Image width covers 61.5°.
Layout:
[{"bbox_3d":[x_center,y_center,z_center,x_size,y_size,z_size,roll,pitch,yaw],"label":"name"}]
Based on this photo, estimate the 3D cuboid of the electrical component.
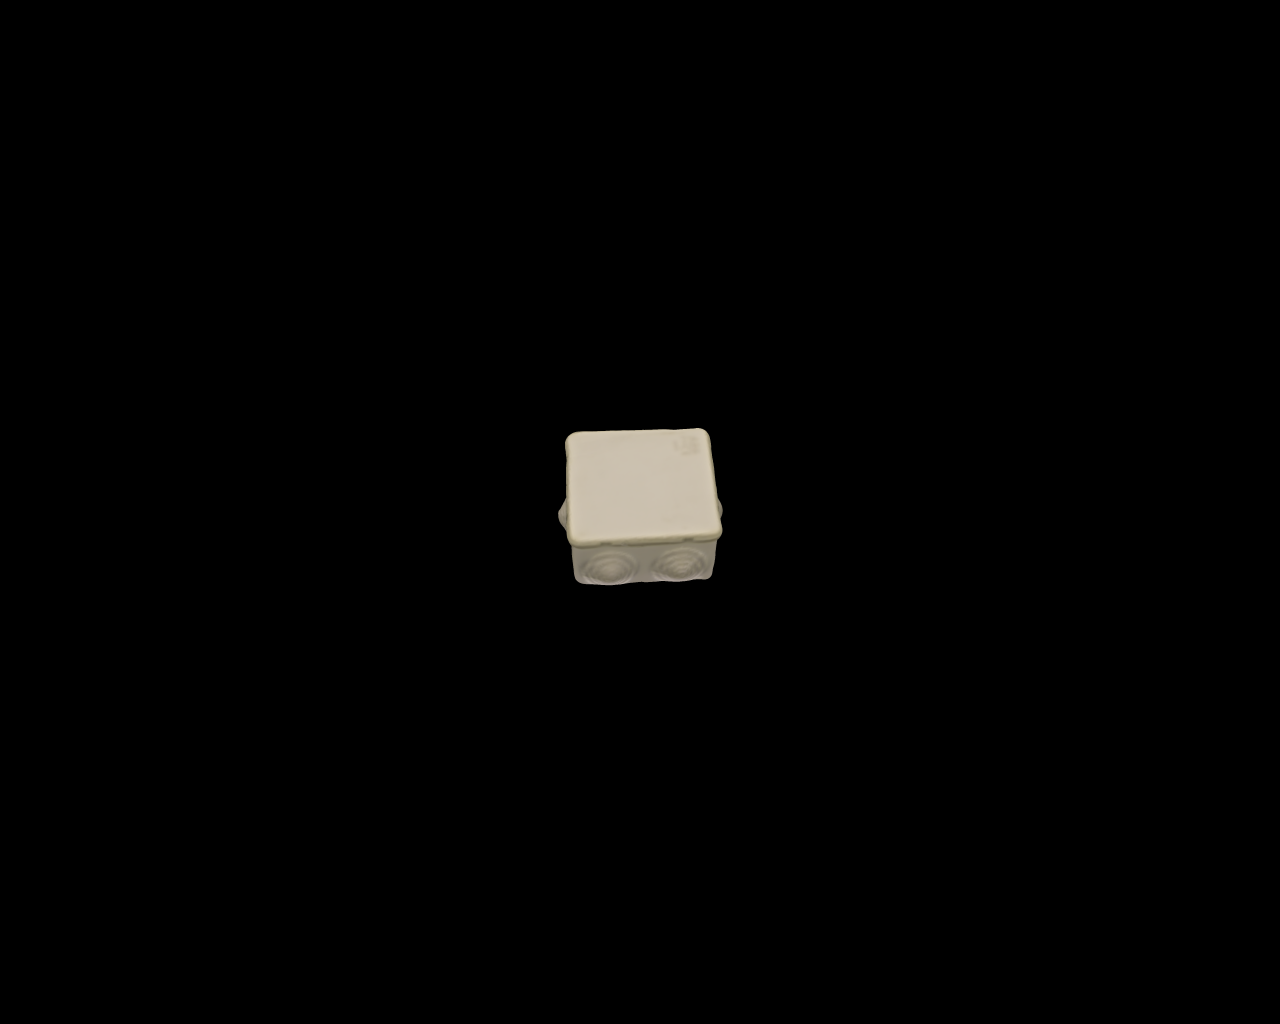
[{"bbox_3d":[0.001,-0.003,0.650,0.100,0.100,0.048,-2,-40,-2],"label":"electrical component"}]
